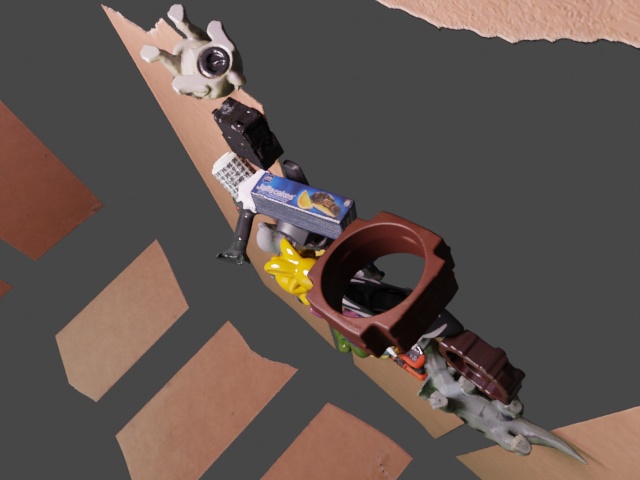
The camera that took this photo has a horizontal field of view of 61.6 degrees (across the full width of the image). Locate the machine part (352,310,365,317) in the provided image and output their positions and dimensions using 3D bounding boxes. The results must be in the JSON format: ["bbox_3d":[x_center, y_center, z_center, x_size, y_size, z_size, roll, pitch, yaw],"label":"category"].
[{"bbox_3d":[0.112,0.144,1.289,0.079,0.079,0.243,50,164,-23],"label":"machine part"}]

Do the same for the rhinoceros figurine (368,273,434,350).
[{"bbox_3d":[0.154,0.151,1.114,0.190,0.112,0.073,33,160,13],"label":"rhinoceros figurine"}]

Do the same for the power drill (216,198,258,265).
[{"bbox_3d":[-0.204,-0.040,1.408,0.086,0.207,0.232,26,166,-24],"label":"power drill"}]

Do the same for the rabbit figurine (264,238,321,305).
[{"bbox_3d":[-0.034,0.063,1.180,0.162,0.122,0.173,38,170,-22],"label":"rabbit figurine"}]

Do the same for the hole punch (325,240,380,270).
[{"bbox_3d":[0.057,0.033,1.055,0.092,0.116,0.142,38,168,-9],"label":"hole punch"}]

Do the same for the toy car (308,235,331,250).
[{"bbox_3d":[-0.003,-0.004,1.223,0.089,0.053,0.202,34,172,-32],"label":"toy car"}]

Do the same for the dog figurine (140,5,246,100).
[{"bbox_3d":[-0.177,-0.268,0.883,0.172,0.121,0.190,45,-179,10],"label":"dog figurine"}]

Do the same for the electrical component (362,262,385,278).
[{"bbox_3d":[0.106,0.062,1.177,0.063,0.021,0.094,46,165,-10],"label":"electrical component"}]

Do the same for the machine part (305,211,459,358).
[{"bbox_3d":[0.095,0.066,0.839,0.202,0.201,0.087,30,163,43],"label":"machine part"}]

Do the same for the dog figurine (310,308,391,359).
[{"bbox_3d":[0.086,0.210,1.407,0.219,0.108,0.192,35,170,-18],"label":"dog figurine"}]

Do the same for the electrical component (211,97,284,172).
[{"bbox_3d":[-0.134,-0.193,1.025,0.115,0.058,0.134,34,163,40],"label":"electrical component"}]

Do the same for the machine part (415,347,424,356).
[{"bbox_3d":[0.233,0.245,1.330,0.084,0.039,0.138,43,169,30],"label":"machine part"}]

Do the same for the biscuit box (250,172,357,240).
[{"bbox_3d":[-0.032,-0.063,1.003,0.203,0.059,0.062,20,150,24],"label":"biscuit box"}]

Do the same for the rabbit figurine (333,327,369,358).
[{"bbox_3d":[0.112,0.274,1.602,0.170,0.121,0.158,-132,24,-66],"label":"rabbit figurine"}]

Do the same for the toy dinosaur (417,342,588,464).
[{"bbox_3d":[0.371,0.381,1.199,0.405,0.131,0.192,33,176,22],"label":"toy dinosaur"}]

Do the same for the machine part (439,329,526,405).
[{"bbox_3d":[0.316,0.244,1.054,0.179,0.056,0.179,41,167,11],"label":"machine part"}]

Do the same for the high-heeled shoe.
[{"bbox_3d":[0.148,0.123,1.000,0.249,0.086,0.145,12,168,14],"label":"high-heeled shoe"}]

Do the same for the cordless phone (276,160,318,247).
[{"bbox_3d":[-0.060,-0.091,1.116,0.147,0.089,0.184,29,149,47],"label":"cordless phone"}]

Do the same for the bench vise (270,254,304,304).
[{"bbox_3d":[-0.057,0.110,1.538,0.241,0.129,0.223,11,168,34],"label":"bench vise"}]

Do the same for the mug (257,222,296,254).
[{"bbox_3d":[-0.120,-0.010,1.507,0.107,0.081,0.109,12,142,46],"label":"mug"}]
